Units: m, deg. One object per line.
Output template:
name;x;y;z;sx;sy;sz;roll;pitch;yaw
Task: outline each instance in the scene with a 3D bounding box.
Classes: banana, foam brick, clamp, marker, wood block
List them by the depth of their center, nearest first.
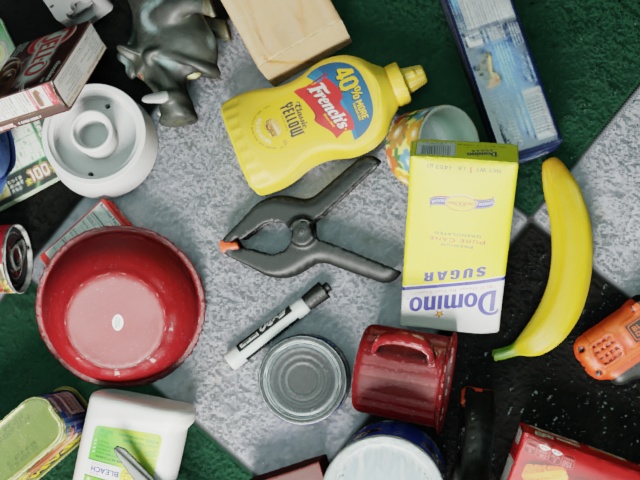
clamp;0.131;0.205;0.913;0.036;0.165;0.210;10;51;3
banana;0.216;0.024;0.981;0.069;0.037;0.198;15;88;7
foam brick;-0.025;0.237;0.988;0.078;0.051;0.053;-18;84;5
clamp;-0.007;0.001;1.011;0.171;0.039;0.120;-20;78;10
wood block;-0.061;-0.263;1.011;0.090;0.090;0.206;-29;83;5
marker;-0.039;0.080;1.017;0.121;0.020;0.020;-37;82;3

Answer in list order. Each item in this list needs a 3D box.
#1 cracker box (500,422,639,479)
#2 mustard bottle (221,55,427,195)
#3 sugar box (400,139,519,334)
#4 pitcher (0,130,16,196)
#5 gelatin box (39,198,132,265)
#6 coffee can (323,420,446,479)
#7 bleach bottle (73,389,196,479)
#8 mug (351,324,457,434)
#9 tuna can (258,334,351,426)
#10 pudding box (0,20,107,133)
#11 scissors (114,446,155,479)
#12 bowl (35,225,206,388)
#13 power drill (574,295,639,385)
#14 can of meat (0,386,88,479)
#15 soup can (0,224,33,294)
cracker box;0.221;0.291;0.943;0.164;0.072;0.214;19;89;9
mustard bottle;0.010;-0.120;1.007;0.191;0.058;0.096;-22;77;5
sugar box;0.121;-0.001;0.947;0.093;0.048;0.176;4;118;8
pitcher;-0.429;-0.077;1.017;0.243;0.145;0.149;-26;47;13
gelatin box;-0.215;0.015;1.040;0.089;0.030;0.073;-42;81;3
coffee can;0.059;0.215;0.934;0.103;0.140;0.103;-1;86;7
bleach bottle;-0.188;0.272;1.001;0.102;0.068;0.251;10;89;7
mug;0.075;0.116;0.956;0.081;0.117;0.093;9;60;13
tuna can;-0.015;0.131;1.003;0.086;0.033;0.086;-1;85;7
pudding box;-0.262;-0.156;1.012;0.090;0.113;0.039;-14;129;23
scissors;-0.106;0.256;0.980;0.096;0.016;0.202;-23;106;-7
bowl;-0.188;0.069;0.996;0.162;0.055;0.162;-1;101;-4
power drill;0.349;0.115;0.949;0.184;0.057;0.188;-35;80;7
can of meat;-0.272;0.187;1.006;0.102;0.084;0.057;-40;82;2
soup can;-0.339;0.021;1.035;0.102;0.068;0.068;-3;85;7
